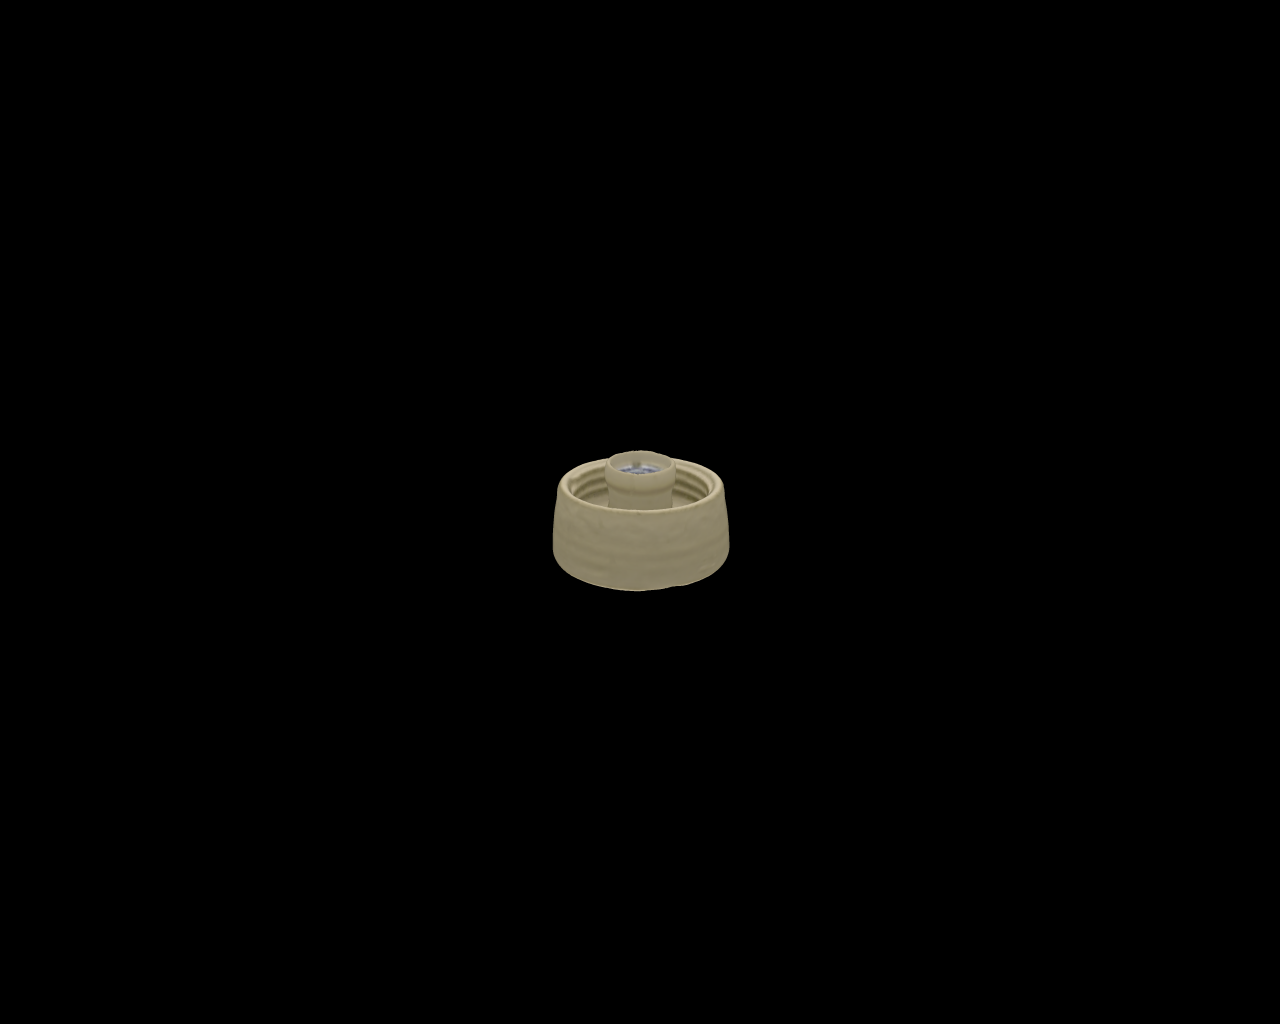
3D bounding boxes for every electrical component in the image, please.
[{"bbox_3d":[0.001,-0.003,0.650,0.108,0.060,0.108,0,23,0],"label":"electrical component"}]
